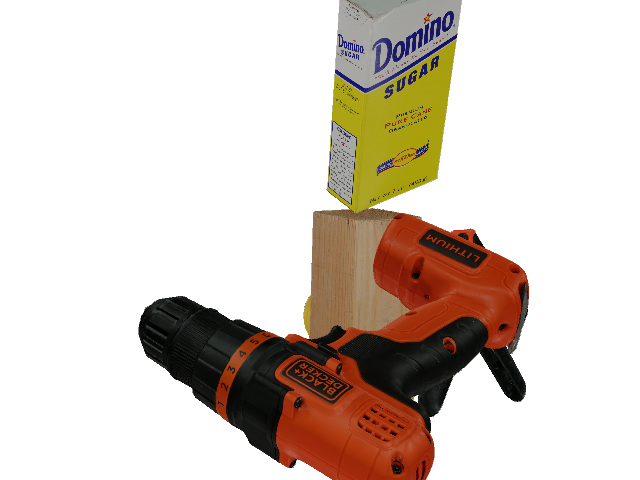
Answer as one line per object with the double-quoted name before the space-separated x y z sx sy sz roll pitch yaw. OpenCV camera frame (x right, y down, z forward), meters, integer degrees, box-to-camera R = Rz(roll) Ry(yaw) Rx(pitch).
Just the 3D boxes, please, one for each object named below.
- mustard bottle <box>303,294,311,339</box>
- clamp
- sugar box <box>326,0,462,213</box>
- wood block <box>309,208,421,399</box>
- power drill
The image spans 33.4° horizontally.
"mustard bottle" 0.026 0.114 1.430 0.096 0.192 0.058 -2 19 -6
"clamp" 0.127 0.078 0.972 0.120 0.171 0.039 -14 2 -38
"sugar box" 0.057 -0.115 0.833 0.093 0.176 0.048 -24 48 -30
"wood block" 0.048 0.072 1.187 0.090 0.206 0.091 -4 10 -34
"power drill" 0.017 0.052 0.603 0.185 0.057 0.187 28 42 27
